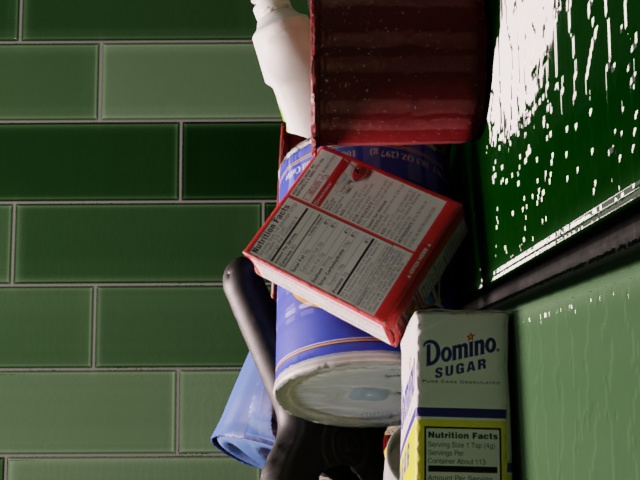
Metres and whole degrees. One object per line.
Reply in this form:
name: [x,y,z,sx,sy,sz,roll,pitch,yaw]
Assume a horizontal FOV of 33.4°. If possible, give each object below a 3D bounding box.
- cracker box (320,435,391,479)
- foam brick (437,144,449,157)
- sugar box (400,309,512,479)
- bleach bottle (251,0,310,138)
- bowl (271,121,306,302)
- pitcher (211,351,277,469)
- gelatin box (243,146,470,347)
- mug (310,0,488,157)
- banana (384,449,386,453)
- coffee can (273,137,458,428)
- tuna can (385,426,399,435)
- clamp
cracker box: [0.032,0.161,0.907,0.164,0.072,0.213,74,-168,-56]
foam brick: [0.050,-0.067,0.654,0.078,0.053,0.051,89,180,-51]
sugar box: [0.056,0.124,0.455,0.093,0.048,0.176,88,-179,-75]
bleach bottle: [0.001,-0.087,0.849,0.102,0.068,0.251,87,161,-82]
bowl: [-0.005,0.001,0.736,0.162,0.055,0.162,-177,91,-88]
pitcher: [-0.012,0.115,1.086,0.149,0.144,0.242,-19,46,56]
gelatin box: [0.018,0.001,0.533,0.073,0.089,0.030,-56,-29,-17]
mug: [0.036,-0.098,0.516,0.093,0.081,0.117,-90,0,-63]
banana: [0.059,0.173,0.704,0.198,0.037,0.070,-91,1,-73]
coffee can: [0.026,0.022,0.599,0.103,0.103,0.140,90,180,-62]
tuna can: [0.050,0.095,0.754,0.086,0.034,0.086,-8,-90,-76]
clamp: [0.014,0.122,0.640,0.036,0.164,0.210,-26,60,47]
